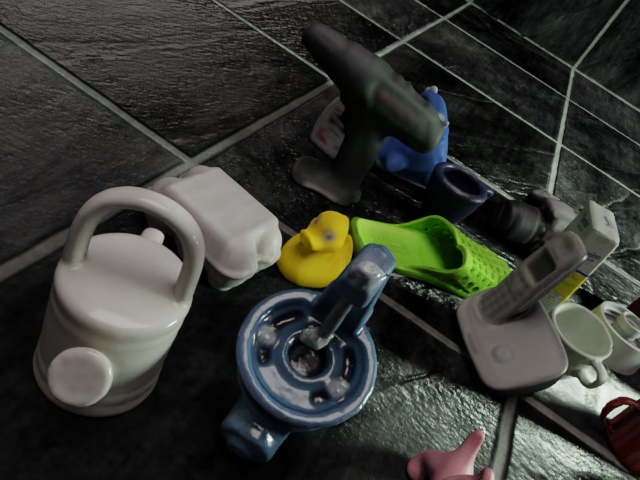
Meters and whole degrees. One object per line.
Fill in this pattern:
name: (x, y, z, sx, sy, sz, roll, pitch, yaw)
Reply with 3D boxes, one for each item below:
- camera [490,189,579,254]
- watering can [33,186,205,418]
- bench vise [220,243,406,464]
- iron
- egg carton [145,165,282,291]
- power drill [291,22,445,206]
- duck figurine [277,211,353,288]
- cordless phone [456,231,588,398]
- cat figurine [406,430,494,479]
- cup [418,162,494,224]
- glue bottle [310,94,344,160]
camera: (0.365, -0.037, 0.978, 0.137, 0.100, 0.143, 20, 37, -15)
watering can: (-0.146, 0.047, 0.426, 0.101, 0.194, 0.172, 8, 42, -29)
bench vise: (0.003, 0.062, 0.495, 0.121, 0.219, 0.207, 25, 36, -8)
iron: (0.174, -0.199, 0.995, 0.119, 0.141, 0.258, 23, 37, -12)
egg carton: (-0.115, -0.017, 0.630, 0.150, 0.069, 0.107, 40, 37, 11)
power drill: (0.043, -0.158, 0.795, 0.230, 0.208, 0.075, 25, 36, -8)
duck figurine: (0.006, 0.002, 0.682, 0.105, 0.086, 0.077, -13, 54, -44)
cordless phone: (0.255, 0.087, 0.678, 0.094, 0.185, 0.147, 13, 40, -24)
cat figurine: (0.120, 0.218, 0.483, 0.067, 0.117, 0.128, 31, 36, 0)
cup: (0.206, -0.058, 0.892, 0.118, 0.095, 0.091, 6, 43, -31)
glue bottle: (0.049, -0.205, 0.885, 0.078, 0.173, 0.037, 40, 37, 11)
